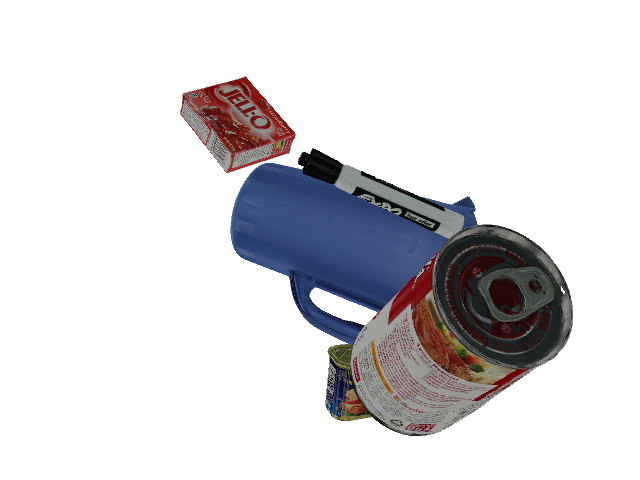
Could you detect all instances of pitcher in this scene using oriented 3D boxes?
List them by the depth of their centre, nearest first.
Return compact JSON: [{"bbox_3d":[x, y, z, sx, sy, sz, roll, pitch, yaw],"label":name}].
[{"bbox_3d":[0.030,0.009,1.094,0.243,0.145,0.149,17,23,21],"label":"pitcher"}]

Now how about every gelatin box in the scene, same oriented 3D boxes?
[{"bbox_3d":[-0.079,-0.111,1.006,0.073,0.089,0.030,-21,-31,-32],"label":"gelatin box"}]

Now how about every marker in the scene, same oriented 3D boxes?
[{"bbox_3d":[0.041,-0.032,0.728,0.121,0.020,0.020,24,-4,-10],"label":"marker"}]

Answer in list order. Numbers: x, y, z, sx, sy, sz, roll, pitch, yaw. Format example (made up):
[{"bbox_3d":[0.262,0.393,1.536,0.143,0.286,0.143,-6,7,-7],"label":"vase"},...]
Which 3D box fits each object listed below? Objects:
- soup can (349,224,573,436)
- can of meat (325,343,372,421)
[{"bbox_3d":[0.062,0.046,0.501,0.068,0.068,0.102,0,-27,-23],"label":"soup can"},{"bbox_3d":[0.058,0.182,1.388,0.102,0.084,0.057,-5,25,-22],"label":"can of meat"}]
